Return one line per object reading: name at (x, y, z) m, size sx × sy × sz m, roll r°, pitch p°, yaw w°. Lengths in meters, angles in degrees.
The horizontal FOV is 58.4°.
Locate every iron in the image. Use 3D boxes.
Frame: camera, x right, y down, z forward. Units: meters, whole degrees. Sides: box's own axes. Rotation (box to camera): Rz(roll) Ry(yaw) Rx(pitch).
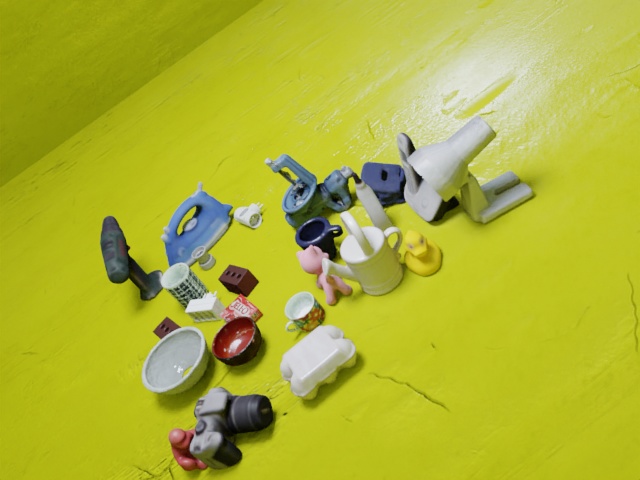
iron at (-0.371, -0.036, 1.621) m, size 0.118 × 0.142 × 0.259 m, roll 12°, pitch 56°, yaw 43°

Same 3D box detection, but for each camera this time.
camera at (-0.169, 0.346, 1.095) m, size 0.136 × 0.101 × 0.143 m, roll -15°, pitch 41°, yaw 23°

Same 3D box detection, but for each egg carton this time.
egg carton at (-0.004, 0.237, 1.120) m, size 0.150 × 0.070 × 0.107 m, roll -39°, pitch 38°, yaw -7°

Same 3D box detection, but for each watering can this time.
watering can at (0.087, 0.024, 1.183) m, size 0.173 × 0.195 × 0.100 m, roll -46°, pitch 39°, yaw -16°

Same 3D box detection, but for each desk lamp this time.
desk lamp at (0.306, -0.140, 1.189) m, size 0.203 × 0.214 × 0.117 m, roll -30°, pitch 38°, yaw 4°

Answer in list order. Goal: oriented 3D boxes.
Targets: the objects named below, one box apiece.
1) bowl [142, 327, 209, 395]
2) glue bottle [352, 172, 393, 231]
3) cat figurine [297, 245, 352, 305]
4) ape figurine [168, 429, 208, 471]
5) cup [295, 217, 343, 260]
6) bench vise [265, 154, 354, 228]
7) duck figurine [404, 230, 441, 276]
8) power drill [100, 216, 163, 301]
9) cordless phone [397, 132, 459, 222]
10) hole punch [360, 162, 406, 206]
bowl at (-0.310, 0.283, 1.287) m, size 0.167 × 0.075 × 0.167 m, roll -20°, pitch 40°, yaw 17°
glue bottle at (0.111, -0.091, 1.309) m, size 0.037 × 0.174 × 0.078 m, roll -33°, pitch 38°, yaw 1°
cat figurine at (0.002, 0.064, 1.265) m, size 0.067 × 0.118 × 0.127 m, roll -36°, pitch 38°, yaw -3°
ape figurine at (-0.260, 0.398, 1.111) m, size 0.075 × 0.092 × 0.078 m, roll 4°, pitch 51°, yaw 38°
cup at (0.012, 0.005, 1.340) m, size 0.117 × 0.095 × 0.091 m, roll -12°, pitch 43°, yaw 26°
bench vise at (-0.030, -0.151, 1.437) m, size 0.207 × 0.220 × 0.121 m, roll -36°, pitch 38°, yaw -3°
duck figurine at (0.204, 0.014, 1.200) m, size 0.077 × 0.086 × 0.104 m, roll -28°, pitch 38°, yaw 8°
power drill at (-0.523, 0.061, 1.571) m, size 0.075 × 0.209 × 0.229 m, roll -31°, pitch 38°, yaw 3°
cordless phone at (0.224, -0.143, 1.274) m, size 0.094 × 0.186 × 0.147 m, roll -35°, pitch 38°, yaw -2°
hole punch at (0.157, -0.145, 1.401) m, size 0.101 × 0.091 × 0.108 m, roll -14°, pitch 42°, yaw 23°
